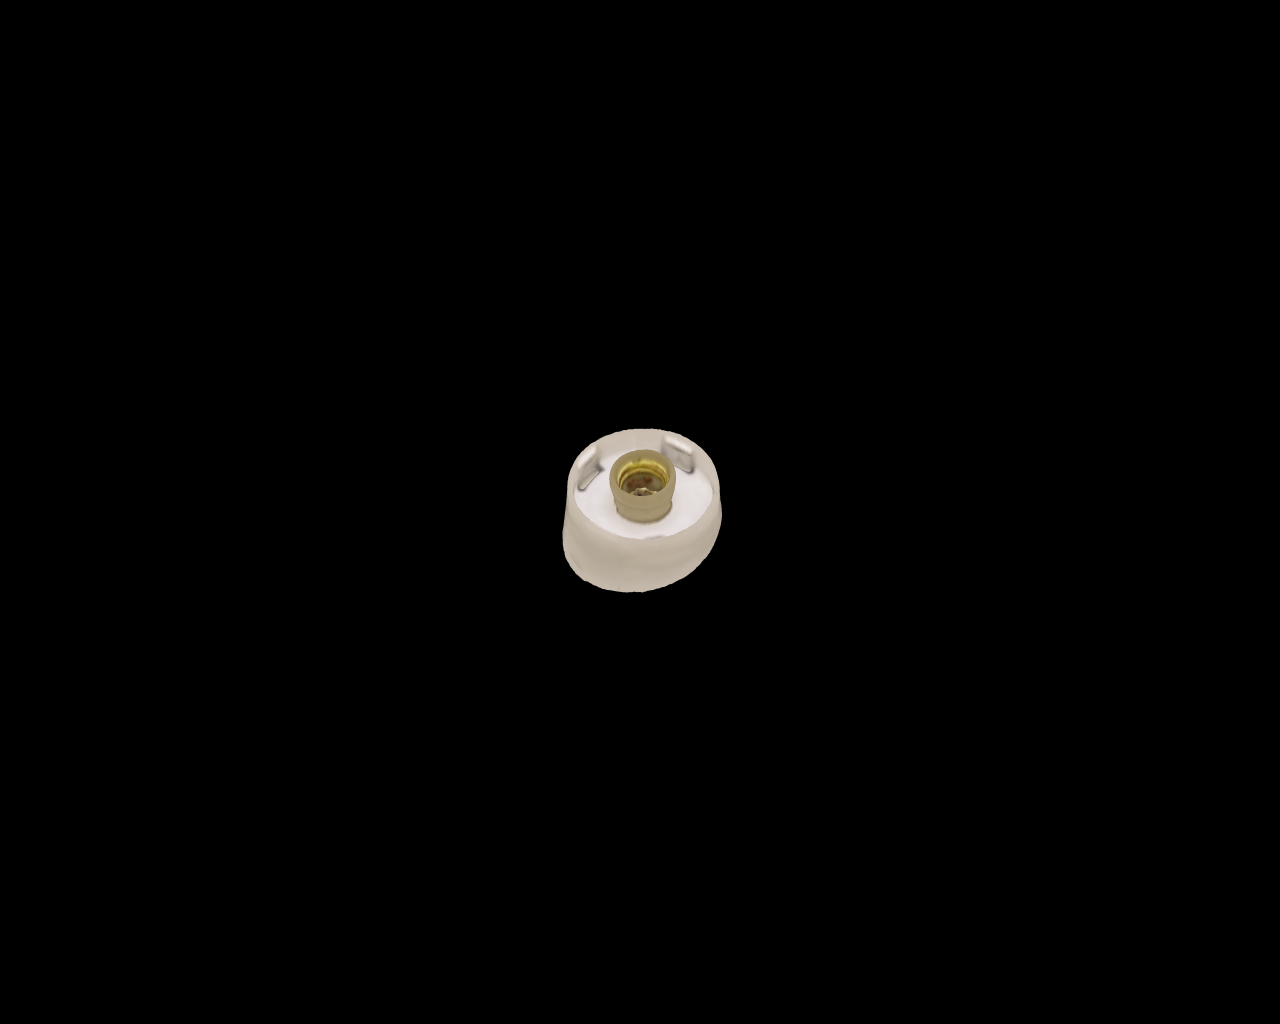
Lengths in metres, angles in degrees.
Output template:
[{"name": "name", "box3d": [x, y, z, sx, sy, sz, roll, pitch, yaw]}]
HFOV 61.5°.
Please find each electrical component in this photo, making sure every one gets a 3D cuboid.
[{"name": "electrical component", "box3d": [0.001, -0.003, 0.650, 0.099, 0.099, 0.064, 0, -40, 0]}]
